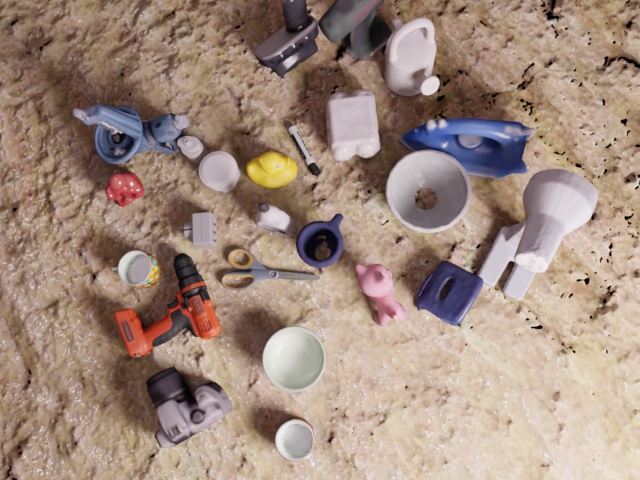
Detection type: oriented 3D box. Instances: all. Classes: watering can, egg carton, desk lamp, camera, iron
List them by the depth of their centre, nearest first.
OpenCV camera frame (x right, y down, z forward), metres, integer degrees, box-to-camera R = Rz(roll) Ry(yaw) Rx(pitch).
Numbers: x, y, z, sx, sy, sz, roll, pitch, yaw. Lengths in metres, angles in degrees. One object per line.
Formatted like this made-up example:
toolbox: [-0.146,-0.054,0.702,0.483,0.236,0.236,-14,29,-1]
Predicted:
desk lamp: [0.390,-0.005,1.034,0.117,0.213,0.203,28,83,10]
camera: [-0.264,0.307,1.092,0.143,0.101,0.136,-31,78,-1]
iron: [0.286,-0.203,1.120,0.258,0.141,0.119,8,80,7]
watering can: [0.185,-0.368,1.135,0.101,0.194,0.172,-45,78,-4]
egg carton: [0.066,-0.238,1.184,0.107,0.069,0.150,-7,78,4]

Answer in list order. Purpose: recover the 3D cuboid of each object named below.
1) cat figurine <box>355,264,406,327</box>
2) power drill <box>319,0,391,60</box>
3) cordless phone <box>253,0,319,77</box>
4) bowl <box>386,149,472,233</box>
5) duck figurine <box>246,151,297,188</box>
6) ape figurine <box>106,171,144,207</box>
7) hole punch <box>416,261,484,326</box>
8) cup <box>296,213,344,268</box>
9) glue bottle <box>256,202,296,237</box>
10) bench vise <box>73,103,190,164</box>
cat figurine: [0.116,0.098,1.088,0.067,0.118,0.128,-25,77,0]
power drill: [0.100,-0.466,1.155,0.230,0.208,0.075,-41,78,-3]
cordless phone: [-0.077,-0.437,1.178,0.147,0.185,0.094,-41,78,-3]
bowl: [0.213,-0.089,1.138,0.167,0.075,0.167,-1,79,5]
duck figurine: [-0.103,-0.153,1.175,0.104,0.086,0.077,-2,79,5]
ape figurine: [-0.412,-0.113,1.193,0.077,0.092,0.076,11,80,8]
hole punch: [0.244,0.102,1.089,0.101,0.091,0.109,31,83,11]
cup: [0.010,0.004,1.129,0.091,0.095,0.118,33,84,11]
glue bottle: [-0.094,-0.045,1.108,0.078,0.173,0.037,15,81,9]
bench vise: [-0.380,-0.237,1.150,0.207,0.220,0.121,-30,77,-1]
